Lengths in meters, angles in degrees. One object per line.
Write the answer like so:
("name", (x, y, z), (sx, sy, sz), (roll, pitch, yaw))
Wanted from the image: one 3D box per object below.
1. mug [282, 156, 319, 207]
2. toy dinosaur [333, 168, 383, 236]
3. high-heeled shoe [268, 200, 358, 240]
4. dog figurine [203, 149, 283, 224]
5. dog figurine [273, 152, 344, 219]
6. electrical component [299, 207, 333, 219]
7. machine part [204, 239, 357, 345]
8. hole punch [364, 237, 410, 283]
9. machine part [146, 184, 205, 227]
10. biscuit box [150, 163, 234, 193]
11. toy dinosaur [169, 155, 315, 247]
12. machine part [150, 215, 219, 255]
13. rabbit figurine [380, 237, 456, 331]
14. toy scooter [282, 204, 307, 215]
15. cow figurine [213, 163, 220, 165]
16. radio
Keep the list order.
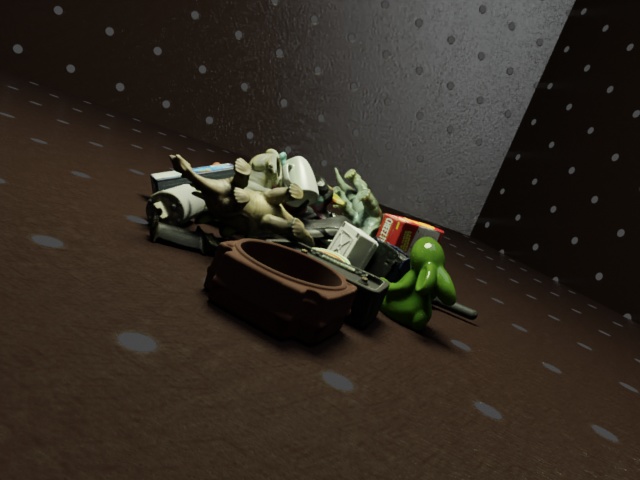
("mug", (-0.057, -0.145, 1.264), (0.109, 0.081, 0.107), (28, 45, -50))
("toy dinosaur", (0.120, -0.077, 1.516), (0.192, 0.131, 0.405), (57, 14, -25))
("high-heeled shoe", (-0.003, -0.004, 1.315), (0.248, 0.145, 0.086), (33, 25, -24))
("dog figurine", (-0.187, -0.127, 1.244), (0.191, 0.172, 0.121), (-2, -35, 8))
("dog figurine", (-0.048, -0.115, 1.412), (0.219, 0.191, 0.108), (35, 57, 14))
("electrical component", (-0.034, -0.059, 1.462), (0.115, 0.058, 0.134), (-21, 30, -12))
("machine part", (-0.057, 0.071, 0.831), (0.201, 0.087, 0.201), (26, 12, 20))
("hole punch", (0.149, 0.068, 1.203), (0.092, 0.115, 0.142), (25, 7, -30))
("machine part", (-0.292, -0.069, 1.100), (0.079, 0.079, 0.243), (21, 9, -2))
("biscuit box", (-0.292, -0.135, 1.270), (0.203, 0.062, 0.059), (-13, 26, -28))
("toy dinosaur", (-0.126, -0.054, 1.102), (0.199, 0.105, 0.470), (-8, -27, 39))
("machine part", (-0.245, -0.007, 0.985), (0.139, 0.039, 0.084), (16, 20, -37))
("rabbit figurine", (0.188, 0.078, 1.048), (0.121, 0.170, 0.159), (17, 10, -19))
("toy scooter", (-0.125, -0.065, 1.351), (0.184, 0.135, 0.075), (3, 43, -2))
("cow figurine", (-0.271, -0.148, 1.459), (0.195, 0.085, 0.127), (-9, 49, -42))
("radio", (0.008, 0.071, 0.988), (0.230, 0.073, 0.131), (25, 11, 19))
